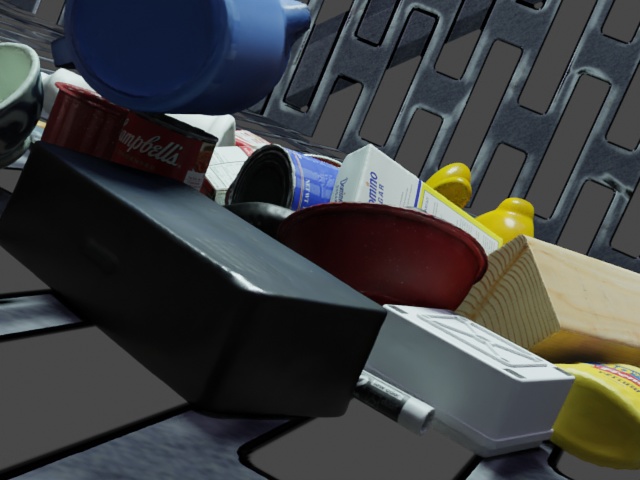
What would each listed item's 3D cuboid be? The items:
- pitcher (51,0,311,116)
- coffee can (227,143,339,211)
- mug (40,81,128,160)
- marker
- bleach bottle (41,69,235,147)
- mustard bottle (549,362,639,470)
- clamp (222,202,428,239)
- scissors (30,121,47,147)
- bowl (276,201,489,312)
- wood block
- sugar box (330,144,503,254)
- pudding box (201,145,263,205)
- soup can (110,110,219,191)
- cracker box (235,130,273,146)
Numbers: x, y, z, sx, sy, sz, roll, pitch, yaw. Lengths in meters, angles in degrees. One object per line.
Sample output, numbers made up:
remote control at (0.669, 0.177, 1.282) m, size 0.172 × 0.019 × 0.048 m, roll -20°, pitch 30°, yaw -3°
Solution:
pitcher at (-0.107, -0.148, 0.769) m, size 0.145 × 0.149 × 0.242 m, roll 37°, pitch 10°, yaw -1°
coffee can at (-0.001, -0.021, 0.988) m, size 0.140 × 0.103 × 0.103 m, roll 17°, pitch 10°, yaw -35°
mug at (-0.187, -0.078, 0.921) m, size 0.117 × 0.081 × 0.093 m, roll 17°, pitch 10°, yaw -36°
marker at (0.015, 0.083, 0.658) m, size 0.121 × 0.020 × 0.020 m, roll 27°, pitch 9°, yaw 26°
bleach bottle at (-0.222, -0.140, 1.215) m, size 0.251 × 0.068 × 0.103 m, roll 23°, pitch -28°, yaw 8°
mustard bottle at (0.225, 0.128, 0.813) m, size 0.096 × 0.058 × 0.191 m, roll 26°, pitch 8°, yaw 27°
clamp at (-0.006, 0.001, 0.860) m, size 0.210 × 0.036 × 0.164 m, roll 12°, pitch -25°, yaw 5°
scissors at (-0.270, -0.098, 1.057) m, size 0.202 × 0.016 × 0.096 m, roll 29°, pitch 10°, yaw 37°
bowl at (0.042, 0.032, 0.794) m, size 0.162 × 0.055 × 0.162 m, roll 9°, pitch -24°, yaw 4°
wood block at (0.212, 0.072, 0.911) m, size 0.205 × 0.091 × 0.090 m, roll 15°, pitch 49°, yaw -43°
sugar box at (0.085, 0.000, 0.954) m, size 0.176 × 0.093 × 0.048 m, roll 32°, pitch -33°, yaw -26°
pudding box at (-0.079, -0.062, 1.108) m, size 0.113 × 0.039 × 0.090 m, roll -6°, pitch 36°, yaw -28°
soup can at (-0.123, -0.038, 0.769) m, size 0.068 × 0.102 × 0.068 m, roll 22°, pitch 8°, yaw -3°
cracker box at (-0.032, -0.072, 1.348) m, size 0.214 × 0.072 × 0.164 m, roll 23°, pitch 8°, yaw 5°
